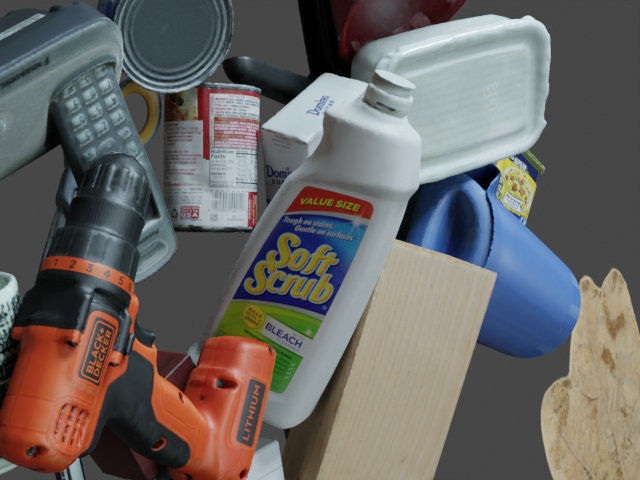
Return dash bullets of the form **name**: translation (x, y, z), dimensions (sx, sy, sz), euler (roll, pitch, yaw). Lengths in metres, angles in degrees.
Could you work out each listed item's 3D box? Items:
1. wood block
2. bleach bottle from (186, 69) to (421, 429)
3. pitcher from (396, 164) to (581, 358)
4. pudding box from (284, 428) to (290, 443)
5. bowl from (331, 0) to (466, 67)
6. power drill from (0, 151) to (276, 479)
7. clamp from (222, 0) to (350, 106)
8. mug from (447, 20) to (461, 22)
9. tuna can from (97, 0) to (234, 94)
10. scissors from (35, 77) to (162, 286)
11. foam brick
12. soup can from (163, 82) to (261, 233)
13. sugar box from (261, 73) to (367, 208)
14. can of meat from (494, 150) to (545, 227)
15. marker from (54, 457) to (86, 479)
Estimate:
- **wood block**: translation (0.046, 0.104, 0.797), dimensions (0.090, 0.090, 0.206), euler (16, 93, -17)
- **bleach bottle**: translation (-0.005, 0.001, 0.726), dimensions (0.068, 0.103, 0.251), euler (-27, 143, -63)
- **pitcher**: translation (0.138, 0.039, 0.967), dimensions (0.242, 0.149, 0.145), euler (29, 57, -51)
- **pudding box**: translation (0.012, 0.148, 0.881), dimensions (0.089, 0.039, 0.113), euler (-22, 107, -47)
- **bowl**: translation (0.063, -0.211, 0.838), dimensions (0.161, 0.162, 0.055), euler (-20, 63, -47)
- **power drill**: translation (-0.101, 0.063, 0.639), dimensions (0.187, 0.057, 0.184), euler (40, 58, -49)
- **clamp**: translation (-0.001, -0.117, 0.856), dimensions (0.210, 0.036, 0.164), euler (61, 41, -32)
- **mug**: translation (0.123, -0.127, 0.961), dimensions (0.081, 0.093, 0.117), euler (40, 45, -48)
- **tuna can**: translation (-0.101, -0.141, 0.696), dimensions (0.086, 0.034, 0.086), euler (-16, 123, -27)
- **scissors**: translation (-0.148, -0.033, 0.709), dimensions (0.096, 0.016, 0.202), euler (5, 87, -49)
- **foam brick**: translation (-0.118, 0.118, 0.720), dimensions (0.078, 0.053, 0.051), euler (-45, 123, -38)
- **soup can**: translation (-0.076, -0.056, 0.751), dimensions (0.068, 0.069, 0.102), euler (0, 92, -49)
- **sugar box**: translation (0.001, -0.027, 0.813), dimensions (0.093, 0.048, 0.176), euler (-47, 148, -42)
- **can of meat**: translation (0.169, -0.052, 1.046), dimensions (0.102, 0.058, 0.084), euler (35, 67, -44)
- **marker**: translation (-0.167, 0.122, 0.688), dimensions (0.020, 0.020, 0.121), euler (-21, 106, -47)
